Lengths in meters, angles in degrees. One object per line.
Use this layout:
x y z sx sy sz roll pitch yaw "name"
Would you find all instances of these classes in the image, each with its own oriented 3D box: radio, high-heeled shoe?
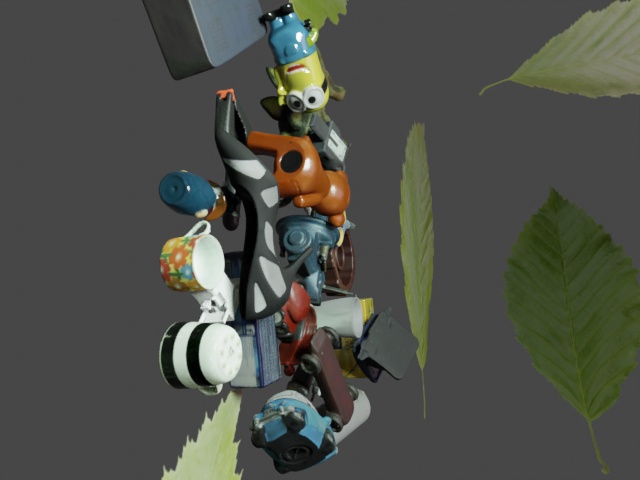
-0.161 -0.334 0.790 0.230 0.073 0.131 -66 143 -55 "radio"
-0.109 -0.014 0.734 0.145 0.086 0.248 -41 107 -19 "high-heeled shoe"

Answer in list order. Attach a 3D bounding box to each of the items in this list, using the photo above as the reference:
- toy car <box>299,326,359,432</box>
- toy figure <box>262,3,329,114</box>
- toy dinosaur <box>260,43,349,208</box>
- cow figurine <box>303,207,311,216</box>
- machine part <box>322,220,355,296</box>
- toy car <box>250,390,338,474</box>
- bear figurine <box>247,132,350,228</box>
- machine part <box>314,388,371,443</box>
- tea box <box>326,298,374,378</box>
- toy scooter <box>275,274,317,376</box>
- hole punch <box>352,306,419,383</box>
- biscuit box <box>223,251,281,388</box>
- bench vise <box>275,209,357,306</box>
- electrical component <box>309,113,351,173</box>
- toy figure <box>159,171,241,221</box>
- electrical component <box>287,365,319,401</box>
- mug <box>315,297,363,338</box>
0.014 0.239 0.930 0.089 0.053 0.201 -50 129 -45 "toy car"
-0.035 -0.301 0.905 0.089 0.082 0.180 -44 123 -42 "toy figure"
-0.034 -0.239 1.059 0.198 0.105 0.471 38 44 -49 "toy dinosaur"
0.003 -0.124 1.161 0.098 0.068 0.167 59 32 -38 "cow figurine"
0.030 0.038 1.196 0.179 0.056 0.179 -6 90 -70 "machine part"
-0.048 0.302 0.879 0.161 0.109 0.103 52 13 -34 "toy car"
-0.029 -0.095 0.886 0.195 0.132 0.120 36 57 -67 "bear figurine"
0.028 0.345 1.032 0.243 0.079 0.079 -9 92 -57 "machine part"
0.070 0.215 1.190 0.068 0.098 0.169 4 79 -69 "tea box"
-0.051 0.152 0.933 0.135 0.075 0.183 -73 153 -42 "toy scooter"
0.125 0.223 1.115 0.115 0.092 0.142 44 57 -8 "hole punch"
-0.106 0.117 0.816 0.063 0.059 0.202 2 83 -67 "biscuit box"
-0.012 -0.003 1.017 0.223 0.129 0.240 54 40 -56 "bench vise"
0.005 -0.176 0.975 0.119 0.048 0.075 37 56 -44 "electrical component"
-0.160 -0.059 0.734 0.154 0.058 0.064 16 77 -73 "toy figure"
-0.022 0.258 0.989 0.078 0.045 0.102 -61 160 1 "electrical component"
0.030 0.158 1.089 0.109 0.107 0.081 35 53 -69 "mug"
